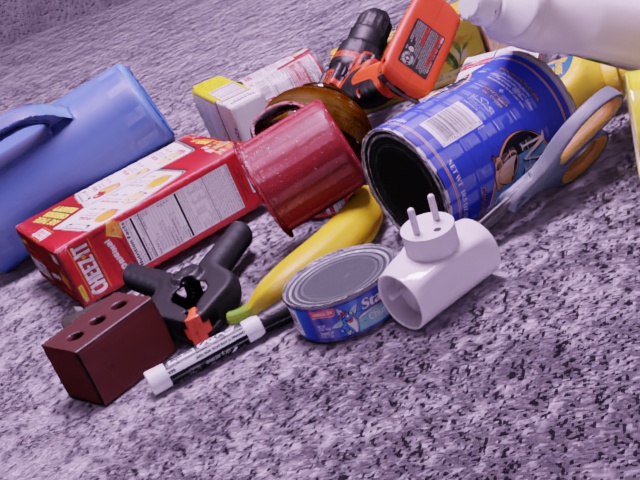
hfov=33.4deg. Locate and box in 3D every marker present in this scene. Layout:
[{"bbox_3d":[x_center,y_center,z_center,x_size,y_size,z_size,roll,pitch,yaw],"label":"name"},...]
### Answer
[{"bbox_3d":[-0.072,0.077,0.783,0.121,0.020,0.020,-28,22,-12],"label":"marker"}]

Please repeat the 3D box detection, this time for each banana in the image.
[{"bbox_3d":[0.005,0.003,0.858,0.070,0.037,0.197,1,31,44],"label":"banana"}]

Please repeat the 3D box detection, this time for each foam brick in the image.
[{"bbox_3d":[-0.160,0.082,0.815,0.053,0.051,0.078,2,32,46],"label":"foam brick"}]

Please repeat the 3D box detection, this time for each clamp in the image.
[{"bbox_3d":[-0.097,0.034,0.885,0.120,0.039,0.172,-31,27,-6],"label":"clamp"}]

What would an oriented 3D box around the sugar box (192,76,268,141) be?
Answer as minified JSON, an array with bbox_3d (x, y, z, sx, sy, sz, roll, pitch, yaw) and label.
[{"bbox_3d":[-0.087,-0.124,1.176,0.048,0.093,0.176,-28,23,-14],"label":"sugar box"}]

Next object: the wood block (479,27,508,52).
[{"bbox_3d":[0.219,-0.275,1.234,0.091,0.090,0.206,-19,22,8],"label":"wood block"}]

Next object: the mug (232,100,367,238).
[{"bbox_3d":[-0.018,-0.070,0.885,0.081,0.093,0.117,-31,53,5],"label":"mug"}]

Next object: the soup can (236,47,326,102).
[{"bbox_3d":[-0.045,-0.186,1.315,0.102,0.068,0.069,-28,22,-13],"label":"soup can"}]

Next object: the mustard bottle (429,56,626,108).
[{"bbox_3d":[0.191,-0.125,0.949,0.192,0.058,0.096,-14,18,21],"label":"mustard bottle"}]

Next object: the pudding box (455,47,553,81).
[{"bbox_3d":[0.183,-0.159,1.066,0.090,0.039,0.113,-12,26,23],"label":"pudding box"}]

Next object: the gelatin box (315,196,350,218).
[{"bbox_3d":[-0.011,-0.057,0.967,0.089,0.073,0.030,-7,26,36],"label":"gelatin box"}]

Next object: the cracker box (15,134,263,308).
[{"bbox_3d":[-0.176,-0.025,1.060,0.213,0.072,0.164,-32,21,-20],"label":"cracker box"}]

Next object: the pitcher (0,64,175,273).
[{"bbox_3d":[-0.286,-0.087,1.150,0.243,0.145,0.149,-35,14,-1],"label":"pitcher"}]

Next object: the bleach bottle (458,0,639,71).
[{"bbox_3d":[0.226,-0.161,0.821,0.250,0.068,0.103,5,11,-24],"label":"bleach bottle"}]

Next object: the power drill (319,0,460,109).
[{"bbox_3d":[0.063,-0.182,1.077,0.188,0.057,0.184,-21,42,62],"label":"power drill"}]

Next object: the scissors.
[{"bbox_3d":[0.155,-0.032,0.802,0.202,0.096,0.016,-47,65,3],"label":"scissors"}]

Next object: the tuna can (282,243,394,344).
[{"bbox_3d":[0.018,0.038,0.766,0.086,0.034,0.086,-20,21,8],"label":"tuna can"}]

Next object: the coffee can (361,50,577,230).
[{"bbox_3d":[0.118,-0.073,0.835,0.140,0.103,0.103,-32,23,-23],"label":"coffee can"}]
